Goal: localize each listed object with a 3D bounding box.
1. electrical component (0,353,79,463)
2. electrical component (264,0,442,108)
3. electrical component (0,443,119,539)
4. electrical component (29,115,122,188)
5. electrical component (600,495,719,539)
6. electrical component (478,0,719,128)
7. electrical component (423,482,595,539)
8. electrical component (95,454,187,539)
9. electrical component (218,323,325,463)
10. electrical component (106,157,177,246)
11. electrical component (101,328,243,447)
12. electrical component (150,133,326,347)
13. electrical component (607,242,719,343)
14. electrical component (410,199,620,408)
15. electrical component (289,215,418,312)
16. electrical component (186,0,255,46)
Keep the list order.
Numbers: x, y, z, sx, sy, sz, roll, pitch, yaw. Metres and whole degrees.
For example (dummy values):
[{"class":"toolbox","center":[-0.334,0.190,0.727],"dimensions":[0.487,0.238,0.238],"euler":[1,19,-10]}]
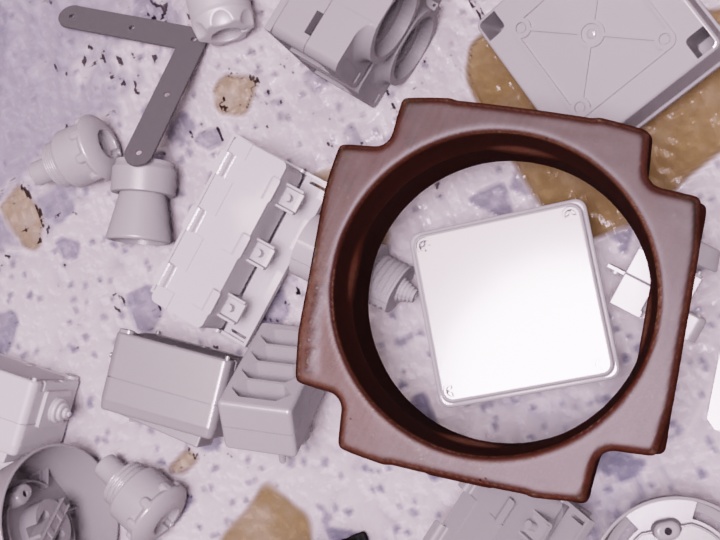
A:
[{"class":"electrical component","center":[-0.243,0.094,0.738],"dimensions":[0.096,0.062,0.061],"euler":[16,89,15]},{"class":"electrical component","center":[0.029,-0.202,0.672],"dimensions":[0.060,0.105,0.186],"euler":[33,94,14]},{"class":"electrical component","center":[-0.211,0.170,0.708],"dimensions":[0.064,0.099,0.099],"euler":[-24,80,17]},{"class":"electrical component","center":[-0.202,-0.077,0.752],"dimensions":[0.062,0.048,0.048],"euler":[-19,81,19]},{"class":"electrical component","center":[0.184,0.179,0.623],"dimensions":[0.099,0.064,0.099],"euler":[-1,85,14]},{"class":"electrical component","center":[0.147,-0.140,0.649],"dimensions":[0.109,0.056,0.108],"euler":[-39,77,26]},{"class":"electrical component","center":[0.074,0.176,0.645],"dimensions":[0.121,0.063,0.079],"euler":[-58,35,4]},{"class":"electrical component","center":[-0.151,0.149,0.721],"dimensions":[0.062,0.048,0.048],"euler":[36,95,21]},{"class":"electrical component","center":[-0.050,0.089,0.690],"dimensions":[0.047,0.083,0.075],"euler":[5,125,14]},{"class":"electrical component","center":[-0.149,-0.046,0.735],"dimensions":[0.045,0.045,0.055],"euler":[3,85,14]},{"class":"electrical component","center":[-0.125,0.076,0.710],"dimensions":[0.096,0.062,0.061],"euler":[13,88,14]},{"class":"electrical component","center":[-0.083,-0.022,0.707],"dimensions":[0.079,0.063,0.121],"euler":[29,93,15]},{"class":"electrical component","center":[0.185,0.004,0.648],"dimensions":[0.066,0.048,0.055],"euler":[29,100,15]},{"class":"electrical component","center":[0.096,0.022,0.662],"dimensions":[0.109,0.056,0.108],"euler":[-12,83,13]},{"class":"electrical component","center":[0.000,0.000,0.695],"dimensions":[0.081,0.043,0.043],"euler":[25,92,15]},{"class":"electrical component","center":[-0.098,-0.189,0.735],"dimensions":[0.043,0.043,0.062],"euler":[-17,80,12]}]
